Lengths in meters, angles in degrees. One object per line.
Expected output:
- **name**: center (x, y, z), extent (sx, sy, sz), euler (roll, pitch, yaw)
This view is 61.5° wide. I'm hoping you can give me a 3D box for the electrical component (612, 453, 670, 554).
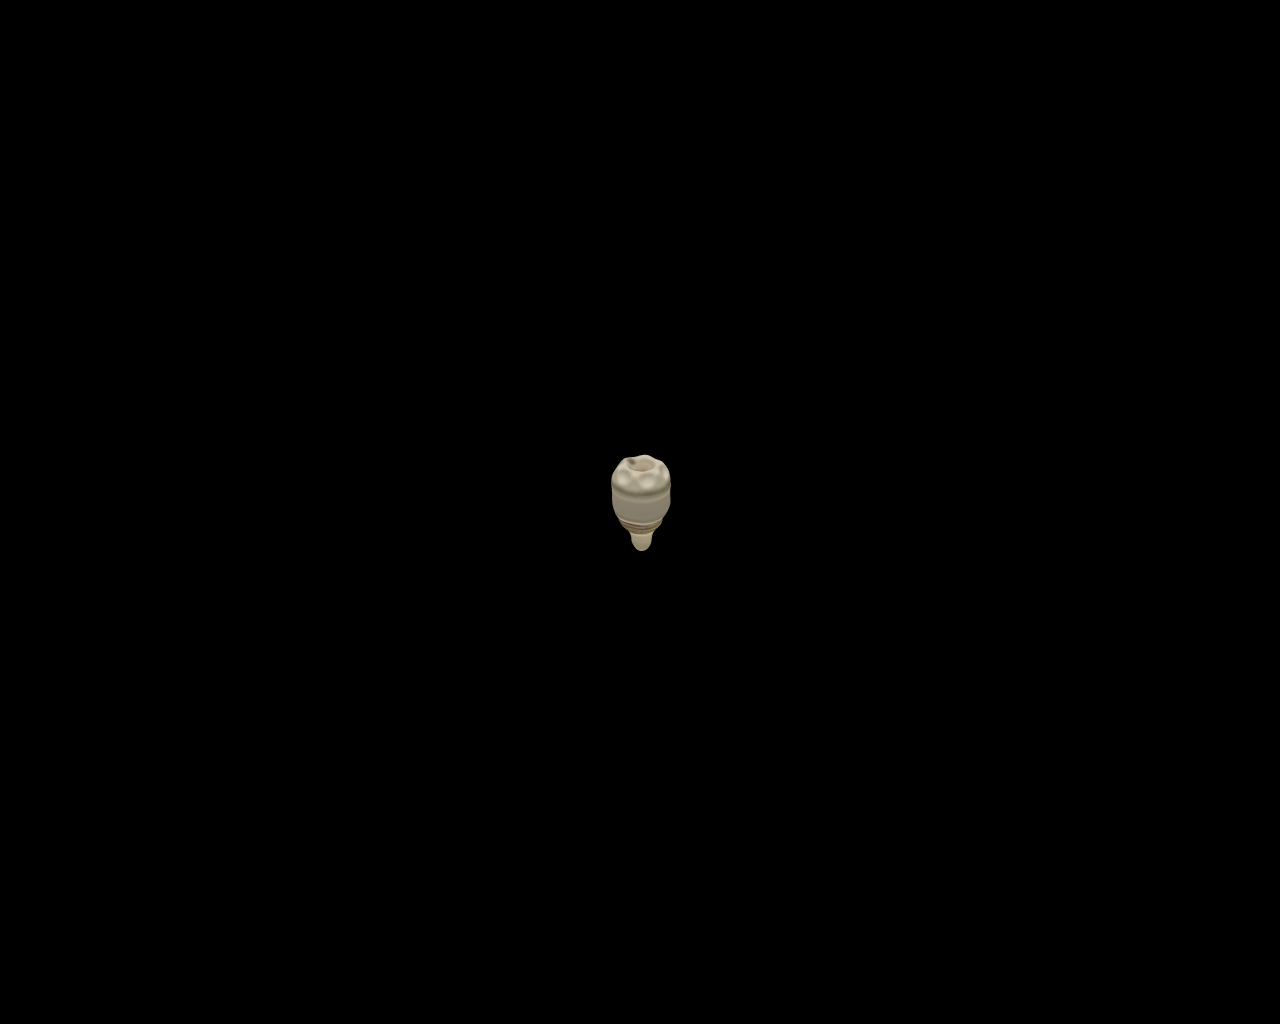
- **electrical component**: center (0.001, -0.003, 0.650), extent (0.035, 0.061, 0.035), euler (0, 31, 0)
